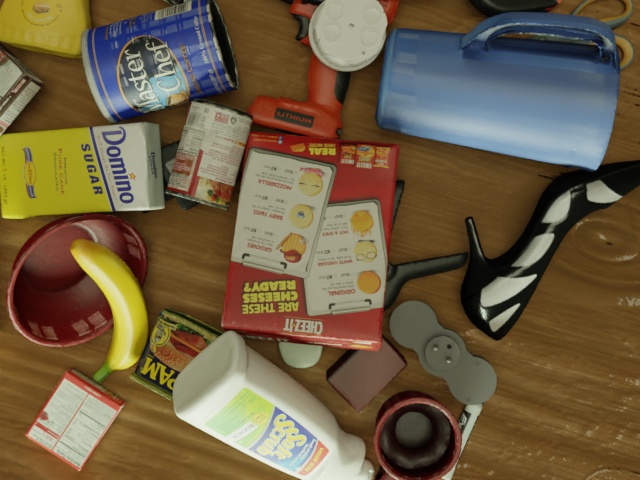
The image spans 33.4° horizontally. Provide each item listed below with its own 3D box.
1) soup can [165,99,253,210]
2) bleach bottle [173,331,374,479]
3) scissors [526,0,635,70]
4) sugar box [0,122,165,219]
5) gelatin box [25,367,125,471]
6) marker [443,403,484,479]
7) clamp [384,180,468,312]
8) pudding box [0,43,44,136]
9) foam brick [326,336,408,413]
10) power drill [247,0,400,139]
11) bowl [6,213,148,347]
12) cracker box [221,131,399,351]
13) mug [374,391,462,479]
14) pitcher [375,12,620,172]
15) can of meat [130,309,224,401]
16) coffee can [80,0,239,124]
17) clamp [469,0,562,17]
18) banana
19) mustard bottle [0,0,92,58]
[{"bbox_3d":[-0.114,-0.088,1.105,0.068,0.068,0.102,16,90,-1],"label":"soup can"},{"bbox_3d":[-0.031,0.194,1.122,0.103,0.068,0.250,-41,124,21],"label":"bleach bottle"},{"bbox_3d":[0.258,-0.204,1.174,0.202,0.016,0.096,-27,92,1],"label":"scissors"},{"bbox_3d":[-0.256,-0.073,1.140,0.176,0.048,0.093,-3,92,19],"label":"sugar box"},{"bbox_3d":[-0.271,0.198,1.183,0.073,0.030,0.089,33,92,-3],"label":"gelatin box"},{"bbox_3d":[0.161,0.210,1.190,0.020,0.020,0.121,24,92,-1],"label":"marker"},{"bbox_3d":[0.064,0.018,1.170,0.171,0.039,0.120,-33,85,-9],"label":"clamp"},{"bbox_3d":[-0.366,-0.170,1.144,0.114,0.039,0.090,41,93,23],"label":"pudding box"},{"bbox_3d":[0.051,0.140,1.171,0.078,0.053,0.051,-45,92,3],"label":"foam brick"},{"bbox_3d":[-0.022,-0.209,1.152,0.184,0.057,0.188,15,92,-1],"label":"power drill"},{"bbox_3d":[-0.267,0.033,1.138,0.162,0.162,0.055,-53,48,2],"label":"bowl"},{"bbox_3d":[-0.007,0.001,1.119,0.164,0.072,0.213,5,75,4],"label":"cracker box"},{"bbox_3d":[0.096,0.220,1.159,0.093,0.081,0.117,32,92,-2],"label":"mug"},{"bbox_3d":[0.185,-0.161,1.116,0.243,0.145,0.149,9,95,2],"label":"pitcher"},{"bbox_3d":[-0.143,0.130,1.154,0.102,0.057,0.084,23,90,28],"label":"can of meat"},{"bbox_3d":[-0.166,-0.190,1.123,0.140,0.103,0.103,-14,93,6],"label":"coffee can"},{"bbox_3d":[0.167,-0.308,1.150,0.210,0.036,0.164,16,78,-11],"label":"clamp"},{"bbox_3d":[-0.218,0.072,1.137,0.069,0.037,0.198,-26,133,-30],"label":"banana"},{"bbox_3d":[-0.283,-0.298,1.147,0.096,0.058,0.191,11,92,2],"label":"mustard bottle"}]
